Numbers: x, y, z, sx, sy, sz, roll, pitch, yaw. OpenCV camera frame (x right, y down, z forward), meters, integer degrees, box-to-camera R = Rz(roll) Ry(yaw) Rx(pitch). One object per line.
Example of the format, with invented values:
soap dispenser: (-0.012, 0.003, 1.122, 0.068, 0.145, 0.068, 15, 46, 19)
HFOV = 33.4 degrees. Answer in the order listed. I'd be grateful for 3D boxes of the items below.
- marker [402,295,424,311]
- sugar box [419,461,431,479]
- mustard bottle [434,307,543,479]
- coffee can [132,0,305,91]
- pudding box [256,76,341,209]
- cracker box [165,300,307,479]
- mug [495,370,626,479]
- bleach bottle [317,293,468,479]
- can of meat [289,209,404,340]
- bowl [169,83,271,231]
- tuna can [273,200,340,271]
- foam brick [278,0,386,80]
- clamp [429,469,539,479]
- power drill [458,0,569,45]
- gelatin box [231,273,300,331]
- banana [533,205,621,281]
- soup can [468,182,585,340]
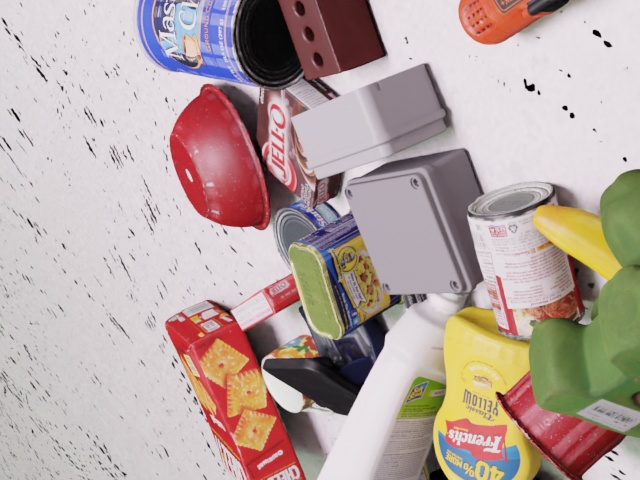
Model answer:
marker: (0.074, 0.018, 0.969, 0.020, 0.020, 0.121, 5, 118, 53)
sugar box: (0.083, 0.270, 1.087, 0.093, 0.048, 0.176, -22, 86, 68)
mustard bottle: (0.143, 0.159, 0.903, 0.096, 0.058, 0.192, 19, 116, 32)
coffee can: (-0.083, -0.191, 0.938, 0.141, 0.102, 0.103, 18, 129, 43)
pudding box: (-0.018, -0.098, 0.989, 0.090, 0.039, 0.113, 42, 143, 30)
cracker box: (-0.105, 0.190, 1.269, 0.213, 0.072, 0.164, 69, 164, -13)
mug: (0.200, 0.128, 0.805, 0.117, 0.081, 0.093, 39, -170, -36)
bleach bottle: (0.076, 0.151, 0.968, 0.068, 0.102, 0.251, 38, 114, 38)
can of meat: (0.025, 0.031, 0.987, 0.058, 0.083, 0.102, 10, 123, 52)
bowl: (-0.110, -0.075, 1.086, 0.162, 0.055, 0.162, 54, 158, 33)
tuna can: (-0.007, 0.001, 1.056, 0.086, 0.033, 0.086, 35, 140, 35)
foam brick: (0.009, -0.177, 0.877, 0.053, 0.051, 0.078, 0, 115, 55)
clamp: (0.180, 0.244, 0.981, 0.210, 0.036, 0.165, 48, 149, 25)
power drill: (0.117, -0.234, 0.674, 0.187, 0.057, 0.185, 61, 148, 0)
gelatin box: (-0.043, 0.058, 1.115, 0.030, 0.073, 0.089, 60, 148, 3)
banana: (0.226, 0.049, 0.740, 0.198, 0.069, 0.037, 60, -179, 5)
soup can: (0.155, 0.015, 0.806, 0.069, 0.068, 0.102, 6, 119, 53)
